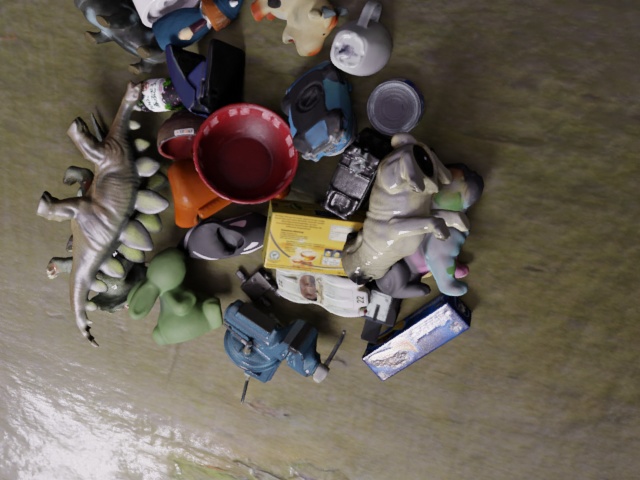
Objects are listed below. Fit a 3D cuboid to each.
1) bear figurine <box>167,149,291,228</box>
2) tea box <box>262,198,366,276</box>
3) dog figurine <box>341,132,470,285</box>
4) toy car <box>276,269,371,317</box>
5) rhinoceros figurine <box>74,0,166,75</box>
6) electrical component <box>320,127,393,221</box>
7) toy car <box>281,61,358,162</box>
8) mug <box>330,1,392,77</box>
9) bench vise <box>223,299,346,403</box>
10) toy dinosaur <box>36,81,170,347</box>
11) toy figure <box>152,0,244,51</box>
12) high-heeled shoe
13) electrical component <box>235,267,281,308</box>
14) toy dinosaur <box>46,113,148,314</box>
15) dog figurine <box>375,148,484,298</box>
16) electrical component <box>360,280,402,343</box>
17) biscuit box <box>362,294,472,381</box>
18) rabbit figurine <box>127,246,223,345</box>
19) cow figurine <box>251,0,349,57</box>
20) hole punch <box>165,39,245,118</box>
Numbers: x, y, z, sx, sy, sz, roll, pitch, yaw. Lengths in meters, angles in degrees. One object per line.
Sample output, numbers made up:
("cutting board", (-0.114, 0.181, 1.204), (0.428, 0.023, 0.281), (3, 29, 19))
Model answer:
("bear figurine", (-0.158, -0.101, 0.924), (0.196, 0.132, 0.120), (-13, 84, -18))
("tea box", (-0.002, -0.003, 0.853), (0.170, 0.068, 0.098), (9, 112, -11))
("dog figurine", (0.087, -0.039, 0.760), (0.191, 0.121, 0.172), (-25, 75, 37))
("toy car", (0.001, 0.082, 0.943), (0.202, 0.056, 0.073), (12, 115, 39))
("rhinoceros figurine", (-0.325, -0.362, 0.877), (0.190, 0.112, 0.073), (42, 147, -15))
("electrical component", (0.063, -0.105, 0.826), (0.058, 0.134, 0.114), (31, 119, 6))
("toy car", (0.013, -0.186, 0.825), (0.109, 0.102, 0.162), (-31, 53, 27))
("mug", (0.060, -0.285, 0.772), (0.081, 0.107, 0.109), (29, 119, 5))
("bench vise", (-0.092, 0.216, 1.026), (0.224, 0.129, 0.240), (24, 138, -2))
("toy dinosaur", (-0.376, -0.042, 0.932), (0.198, 0.105, 0.471), (20, 100, -14))
("toy figure", (-0.188, -0.350, 0.850), (0.154, 0.057, 0.064), (-23, 79, 1))
("high-heeled shoe", (-0.185, 0.007, 0.952), (0.249, 0.145, 0.086), (-21, 102, 23))
("electrical component", (-0.118, 0.084, 1.029), (0.094, 0.021, 0.063), (47, 118, -2))
("toy dinosaur", (-0.399, -0.020, 1.039), (0.192, 0.131, 0.404), (15, 108, -6))
("dog figurine", (0.163, -0.028, 0.843), (0.192, 0.108, 0.219), (-5, 105, 24))
("electrical component", (0.105, 0.121, 0.951), (0.075, 0.048, 0.119), (14, 115, 14))
("biscuit box", (0.168, 0.168, 0.941), (0.202, 0.059, 0.063), (-40, 94, 27))
("rabbit figurine", (-0.283, 0.100, 1.017), (0.159, 0.121, 0.170), (-20, 104, -18))
("cow figurine", (-0.040, -0.368, 0.790), (0.127, 0.085, 0.194), (-10, 106, 29))
("hole punch", (-0.184, -0.254, 0.860), (0.092, 0.142, 0.115), (7, 99, 15))
